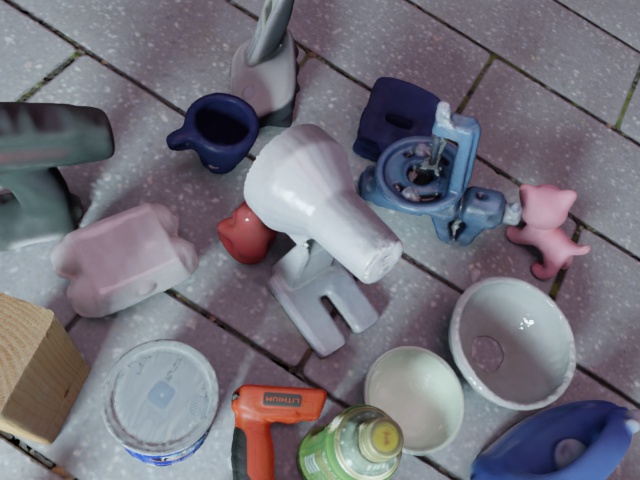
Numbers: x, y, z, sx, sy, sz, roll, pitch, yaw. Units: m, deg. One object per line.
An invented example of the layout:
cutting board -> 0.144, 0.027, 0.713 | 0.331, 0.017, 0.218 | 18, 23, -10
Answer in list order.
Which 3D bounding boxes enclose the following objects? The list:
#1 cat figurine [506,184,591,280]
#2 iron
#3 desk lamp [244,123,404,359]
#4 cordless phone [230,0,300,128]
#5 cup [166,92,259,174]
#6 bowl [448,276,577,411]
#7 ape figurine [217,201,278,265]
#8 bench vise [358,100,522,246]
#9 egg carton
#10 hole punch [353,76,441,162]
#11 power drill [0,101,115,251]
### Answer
cat figurine -> 0.320, -0.023, 0.796 | 0.067, 0.117, 0.127 | -29, 75, -24
iron -> 0.290, 0.247, 0.648 | 0.259, 0.141, 0.118 | -31, 76, -25
desk lamp -> 0.006, 0.002, 0.650 | 0.118, 0.213, 0.203 | -32, 76, -25
cordless phone -> -0.067, -0.249, 0.766 | 0.094, 0.185, 0.147 | 0, 65, -14
cup -> -0.140, -0.123, 0.739 | 0.118, 0.095, 0.091 | -23, 73, -23
bowl -> 0.229, 0.134, 0.723 | 0.167, 0.074, 0.167 | 6, 64, -12
ape figurine -> -0.087, -0.017, 0.704 | 0.078, 0.092, 0.076 | 7, 64, -11
bench vise -> 0.171, -0.090, 0.732 | 0.207, 0.219, 0.121 | 6, 64, -11
egg carton -> -0.223, 0.023, 0.663 | 0.150, 0.069, 0.107 | -27, 74, -24
hole punch -> 0.112, -0.165, 0.825 | 0.109, 0.091, 0.101 | 19, 62, -5
power drill -> -0.331, -0.068, 0.600 | 0.230, 0.208, 0.075 | -17, 70, -21
